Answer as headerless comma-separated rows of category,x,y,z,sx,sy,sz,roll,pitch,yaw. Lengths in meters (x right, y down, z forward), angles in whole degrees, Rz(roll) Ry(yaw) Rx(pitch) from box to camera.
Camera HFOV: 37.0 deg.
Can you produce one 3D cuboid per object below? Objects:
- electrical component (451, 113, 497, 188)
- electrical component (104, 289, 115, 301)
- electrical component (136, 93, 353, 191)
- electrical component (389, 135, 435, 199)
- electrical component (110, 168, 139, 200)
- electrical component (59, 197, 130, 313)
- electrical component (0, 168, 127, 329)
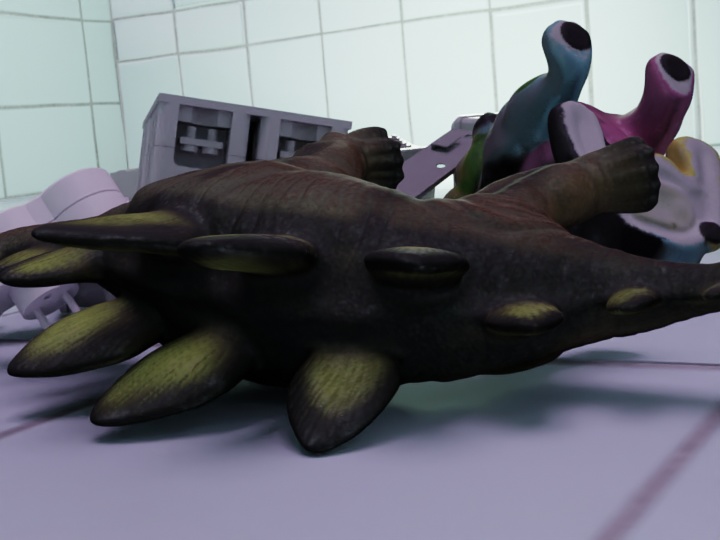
electrical component,0.132,-0.074,0.873,0.109,0.108,0.056,-11,12,-38
electrical component,-0.123,0.003,0.615,0.047,0.065,0.077,-8,7,-21
electrical component,-0.081,-0.062,0.667,0.105,0.060,0.186,7,1,-14
electrical component,0.013,-0.058,0.877,0.100,0.099,0.048,-11,22,-40
electrical component,-0.103,-0.038,0.817,0.150,0.089,0.061,-4,7,8
electrical component,-0.178,-0.012,0.715,0.051,0.080,0.080,-1,7,-11
electrical component,-0.191,0.004,0.635,0.138,0.073,0.052,-32,-13,-14
